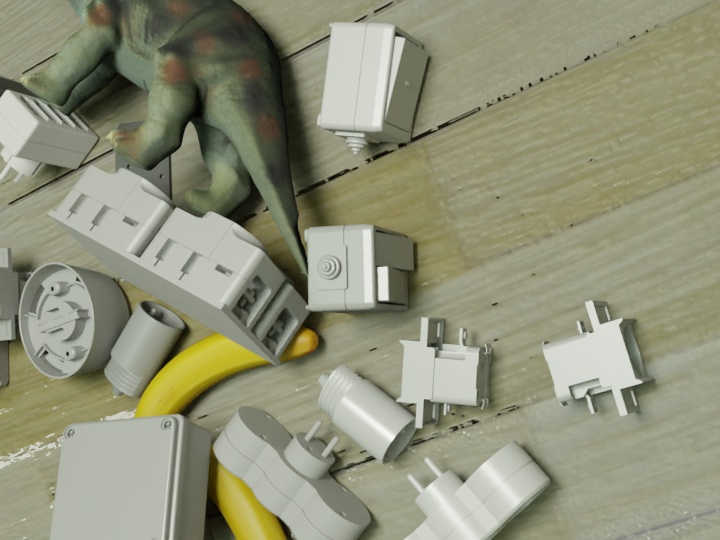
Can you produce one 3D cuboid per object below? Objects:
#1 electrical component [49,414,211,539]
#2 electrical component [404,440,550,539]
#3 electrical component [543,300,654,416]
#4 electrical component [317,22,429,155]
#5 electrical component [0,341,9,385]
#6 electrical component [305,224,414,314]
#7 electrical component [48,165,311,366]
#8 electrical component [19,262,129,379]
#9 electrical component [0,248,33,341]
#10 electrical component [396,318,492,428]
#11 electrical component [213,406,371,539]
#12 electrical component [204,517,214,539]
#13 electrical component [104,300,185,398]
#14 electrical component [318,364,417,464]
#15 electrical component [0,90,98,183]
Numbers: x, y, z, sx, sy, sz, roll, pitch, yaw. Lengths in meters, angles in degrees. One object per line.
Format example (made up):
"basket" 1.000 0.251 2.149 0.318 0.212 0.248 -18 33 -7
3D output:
"electrical component" -0.177 0.173 0.833 0.109 0.056 0.108 -8 66 21
"electrical component" 0.066 0.171 0.787 0.138 0.052 0.073 -47 71 15
"electrical component" 0.165 0.064 0.754 0.064 0.042 0.081 -19 79 23
"electrical component" 0.011 -0.135 0.822 0.061 0.062 0.096 7 90 24
"electrical component" -0.361 0.062 0.982 0.056 0.050 0.089 -4 86 24
"electrical component" 0.000 0.000 0.800 0.061 0.096 0.061 -3 86 20
"electrical component" -0.136 -0.009 0.837 0.186 0.105 0.060 26 74 29
"electrical component" -0.250 0.044 0.926 0.099 0.064 0.099 -1 87 24
"electrical component" -0.318 0.023 0.958 0.042 0.064 0.081 -6 85 23
"electrical component" 0.064 0.076 0.798 0.064 0.042 0.081 3 89 22
"electrical component" -0.044 0.151 0.836 0.138 0.052 0.073 40 103 20
"electrical component" -0.194 0.258 0.892 0.150 0.062 0.089 -26 77 21
"electrical component" -0.186 0.071 0.908 0.043 0.043 0.081 36 102 21
"electrical component" 0.000 0.107 0.824 0.081 0.043 0.043 36 102 22
"electrical component" -0.288 -0.107 0.941 0.047 0.083 0.075 44 104 19
